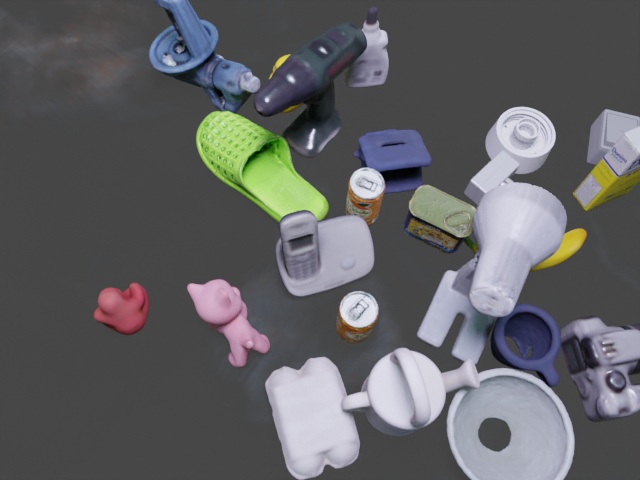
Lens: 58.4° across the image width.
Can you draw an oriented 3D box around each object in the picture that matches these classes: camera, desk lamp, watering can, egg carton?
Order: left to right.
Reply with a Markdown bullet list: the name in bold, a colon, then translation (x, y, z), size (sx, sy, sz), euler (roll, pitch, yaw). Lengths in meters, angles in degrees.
- **egg carton**: translation (-0.009, 0.241, 0.783), size (0.107, 0.069, 0.150), euler (-17, 69, -8)
- **watering can**: translation (0.117, 0.191, 0.740), size (0.173, 0.194, 0.101), euler (-32, 72, -13)
- **desk lamp**: translation (0.237, 0.050, 0.790), size (0.118, 0.213, 0.203), euler (26, 70, 9)
- **camera**: translation (0.434, 0.172, 0.808), size (0.137, 0.101, 0.143), euler (-9, 68, -5)

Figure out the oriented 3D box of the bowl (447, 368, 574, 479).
- **bowl**: translation (0.249, 0.264, 0.779), size (0.167, 0.075, 0.167), euler (1, 68, -1)

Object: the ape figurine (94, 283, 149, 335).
- **ape figurine**: translation (-0.289, 0.095, 0.822), size (0.078, 0.092, 0.076), euler (-19, 70, -9)

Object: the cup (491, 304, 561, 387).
- **cup**: translation (0.288, 0.157, 0.812), size (0.092, 0.095, 0.117), euler (-25, 71, -11)

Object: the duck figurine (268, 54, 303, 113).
- **duck figurine**: translation (-0.054, -0.283, 0.985), size (0.077, 0.086, 0.105), euler (23, 69, 8)

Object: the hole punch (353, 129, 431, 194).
- **hole punch**: translation (0.116, -0.138, 0.929), size (0.108, 0.091, 0.101), euler (-8, 68, -5)

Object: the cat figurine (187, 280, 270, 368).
- **cat figurine**: translation (-0.129, 0.109, 0.807), size (0.067, 0.118, 0.127), euler (-34, 73, -14)

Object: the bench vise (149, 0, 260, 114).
- **bench vise**: translation (-0.188, -0.318, 0.923), size (0.207, 0.220, 0.121), euler (13, 68, 4)

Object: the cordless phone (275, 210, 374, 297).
- **cordless phone**: translation (0.008, 0.003, 0.818), size (0.147, 0.185, 0.094), euler (-20, 70, -9)

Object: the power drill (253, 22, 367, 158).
- **power drill**: translation (-0.014, -0.224, 0.896), size (0.075, 0.208, 0.230), euler (35, 71, 12)

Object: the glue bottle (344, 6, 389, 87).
- **glue bottle**: translation (0.082, -0.323, 0.958), size (0.078, 0.173, 0.037), euler (-5, 68, -3)
